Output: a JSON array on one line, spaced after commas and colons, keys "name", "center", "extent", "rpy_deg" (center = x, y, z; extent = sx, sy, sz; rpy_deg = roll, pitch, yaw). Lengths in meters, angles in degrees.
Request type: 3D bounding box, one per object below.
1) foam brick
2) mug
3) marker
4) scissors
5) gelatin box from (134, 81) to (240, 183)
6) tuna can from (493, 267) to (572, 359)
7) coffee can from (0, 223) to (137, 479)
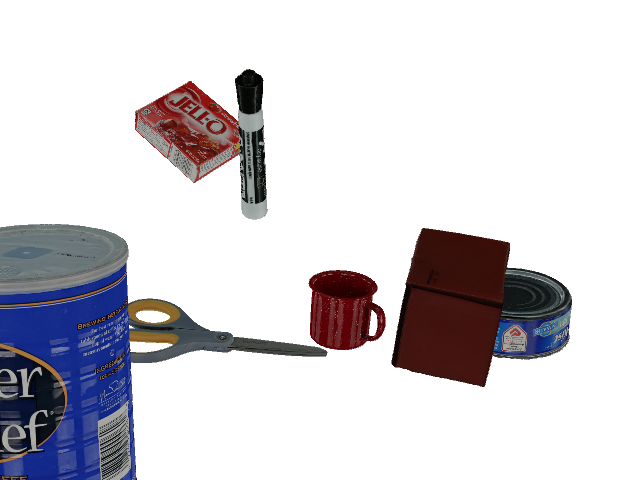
[{"name": "foam brick", "center": [0.072, 0.034, 0.585], "extent": [0.053, 0.051, 0.078], "rpy_deg": [11, 26, 9]}, {"name": "mug", "center": [0.038, 0.099, 1.444], "extent": [0.117, 0.081, 0.093], "rpy_deg": [18, 26, 30]}, {"name": "marker", "center": [-0.048, -0.066, 0.744], "extent": [0.020, 0.121, 0.020], "rpy_deg": [0, 42, 0]}, {"name": "scissors", "center": [-0.101, 0.083, 0.993], "extent": [0.201, 0.016, 0.096], "rpy_deg": [-2, 33, -11]}, {"name": "gelatin box", "center": [-0.124, -0.107, 1.031], "extent": [0.073, 0.089, 0.030], "rpy_deg": [-36, -21, -35]}, {"name": "tuna can", "center": [0.140, 0.051, 0.779], "extent": [0.086, 0.034, 0.086], "rpy_deg": [0, 23, 0]}, {"name": "coffee can", "center": [-0.150, 0.071, 0.563], "extent": [0.103, 0.140, 0.103], "rpy_deg": [0, 16, 0]}]
